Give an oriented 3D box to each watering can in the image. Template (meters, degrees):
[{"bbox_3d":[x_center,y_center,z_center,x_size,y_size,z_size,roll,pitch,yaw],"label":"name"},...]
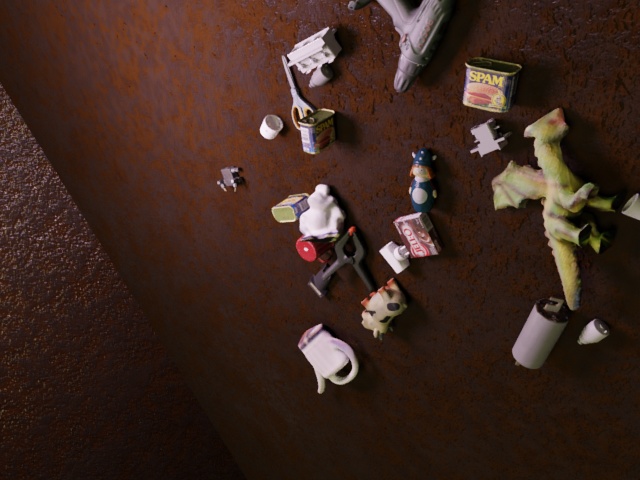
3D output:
[{"bbox_3d":[0.009,0.422,1.807,0.225,0.105,0.340,48,140,8],"label":"watering can"}]

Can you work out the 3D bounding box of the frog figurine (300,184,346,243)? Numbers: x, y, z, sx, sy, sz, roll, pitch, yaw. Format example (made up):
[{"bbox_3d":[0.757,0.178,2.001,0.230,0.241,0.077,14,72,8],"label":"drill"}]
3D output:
[{"bbox_3d":[0.005,-0.075,1.483,0.136,0.122,0.161,-13,73,33],"label":"frog figurine"}]

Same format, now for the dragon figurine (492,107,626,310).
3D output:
[{"bbox_3d":[0.460,-0.063,1.053,0.246,0.123,0.401,38,139,45],"label":"dragon figurine"}]
